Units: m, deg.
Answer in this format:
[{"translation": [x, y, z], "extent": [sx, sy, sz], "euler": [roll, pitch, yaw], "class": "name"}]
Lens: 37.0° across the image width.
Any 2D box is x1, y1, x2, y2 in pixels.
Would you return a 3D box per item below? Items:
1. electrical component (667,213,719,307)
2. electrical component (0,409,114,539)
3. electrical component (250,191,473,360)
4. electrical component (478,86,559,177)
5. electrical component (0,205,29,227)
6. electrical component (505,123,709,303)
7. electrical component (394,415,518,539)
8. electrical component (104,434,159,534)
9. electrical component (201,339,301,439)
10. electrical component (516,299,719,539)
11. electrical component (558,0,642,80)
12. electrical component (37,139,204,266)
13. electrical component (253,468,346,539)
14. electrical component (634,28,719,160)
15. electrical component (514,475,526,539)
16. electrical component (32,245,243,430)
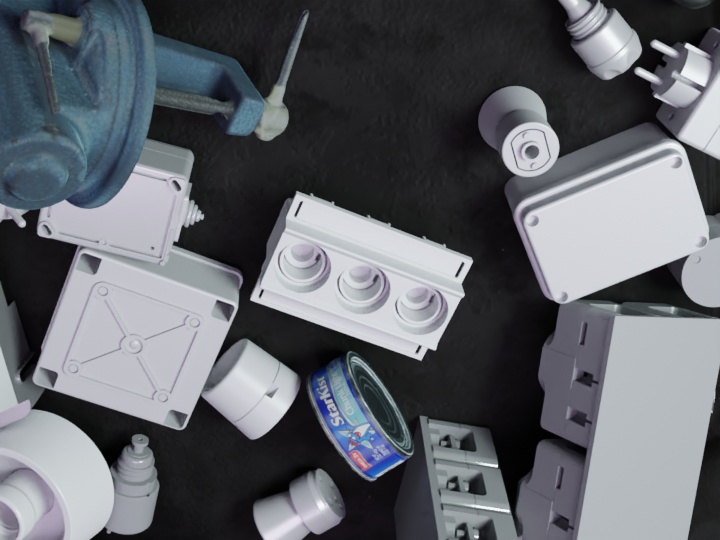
[{"translation": [0.276, -0.019, 0.704], "extent": [0.138, 0.073, 0.052], "euler": [-29, 114, 10], "class": "electrical component"}, {"translation": [-0.234, 0.158, 0.746], "extent": [0.108, 0.060, 0.108], "euler": [6, 111, 17], "class": "electrical component"}, {"translation": [0.000, 0.000, 0.702], "extent": [0.121, 0.063, 0.078], "euler": [20, 113, -13], "class": "electrical component"}, {"translation": [0.100, -0.084, 0.667], "extent": [0.044, 0.065, 0.044], "euler": [-1, 116, -3], "class": "electrical component"}, {"translation": [-0.220, -0.057, 0.656], "extent": [0.043, 0.079, 0.077], "euler": [2, 125, -52], "class": "electrical component"}, {"translation": [0.160, -0.036, 0.698], "extent": [0.113, 0.057, 0.078], "euler": [-22, 115, 7], "class": "electrical component"}, {"translation": [0.068, 0.183, 0.746], "extent": [0.062, 0.150, 0.089], "euler": [10, 115, -7], "class": "electrical component"}, {"translation": [-0.165, 0.154, 0.779], "extent": [0.040, 0.040, 0.078], "euler": [12, 114, -9], "class": "electrical component"}, {"translation": [-0.076, 0.081, 0.742], "extent": [0.047, 0.055, 0.055], "euler": [41, 107, -16], "class": "electrical component"}, {"translation": [0.174, 0.116, 0.731], "extent": [0.105, 0.060, 0.186], "euler": [3, 99, -32], "class": "electrical component"}, {"translation": [0.142, -0.148, 0.656], "extent": [0.035, 0.035, 0.061], "euler": [-40, 109, 15], "class": "electrical component"}, {"translation": [-0.144, -0.049, 0.671], "extent": [0.096, 0.061, 0.061], "euler": [14, 114, -10], "class": "electrical component"}, {"translation": [-0.045, 0.178, 0.795], "extent": [0.055, 0.045, 0.045], "euler": [-31, 114, 11], "class": "electrical component"}, {"translation": [0.208, -0.117, 0.667], "extent": [0.077, 0.047, 0.065], "euler": [23, 112, -14], "class": "electrical component"}, {"translation": [0.132, 0.184, 0.797], "extent": [0.044, 0.065, 0.044], "euler": [7, 131, 8], "class": "electrical component"}, {"translation": [-0.147, 0.037, 0.715], "extent": [0.109, 0.056, 0.108], "euler": [20, 113, -13], "class": "electrical component"}]
